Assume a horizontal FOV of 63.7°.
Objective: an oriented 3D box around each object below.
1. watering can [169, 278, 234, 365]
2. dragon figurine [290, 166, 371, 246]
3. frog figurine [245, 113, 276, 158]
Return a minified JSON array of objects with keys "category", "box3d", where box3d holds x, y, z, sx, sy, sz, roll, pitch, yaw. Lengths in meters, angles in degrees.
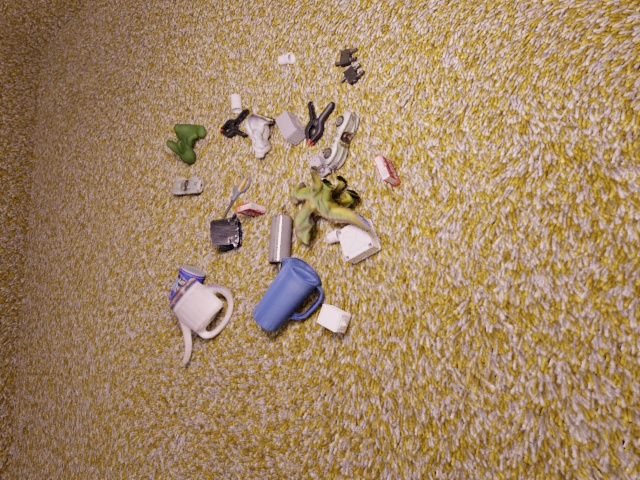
[{"category":"watering can","box3d":[-0.475,0.291,1.933,0.225,0.104,0.345,42,101,4]},{"category":"dragon figurine","box3d":[0.005,-0.085,1.690,0.239,0.122,0.419,-56,41,25]},{"category":"frog figurine","box3d":[-0.237,-0.399,1.974,0.139,0.122,0.158,-124,53,-70]}]
